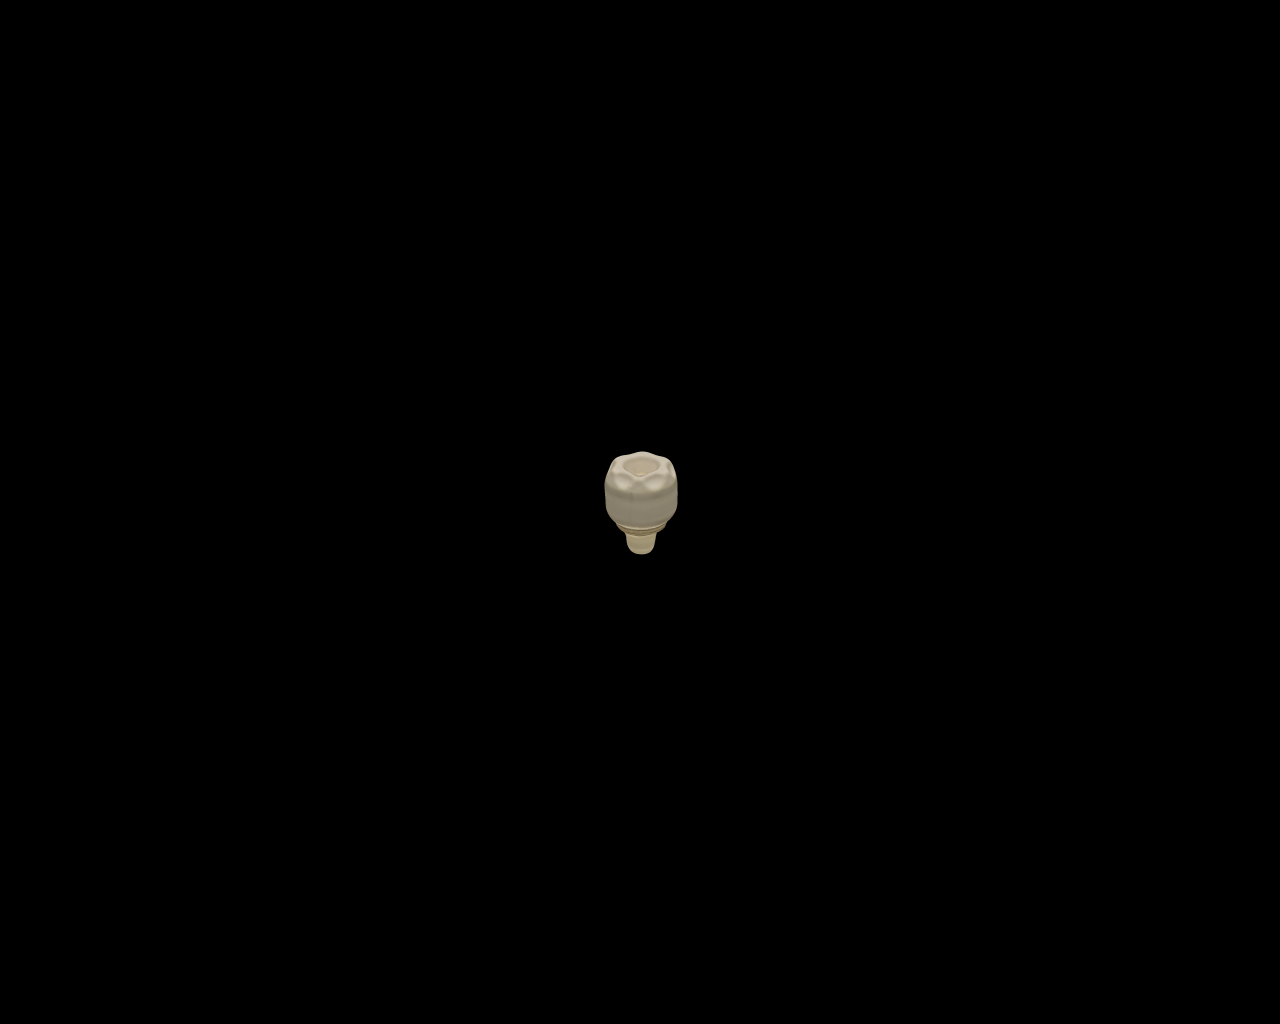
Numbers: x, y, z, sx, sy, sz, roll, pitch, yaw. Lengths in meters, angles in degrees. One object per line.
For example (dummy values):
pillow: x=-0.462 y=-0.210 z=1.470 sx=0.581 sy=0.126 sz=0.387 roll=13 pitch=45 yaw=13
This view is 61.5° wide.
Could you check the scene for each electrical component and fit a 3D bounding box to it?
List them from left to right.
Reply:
electrical component: x=0.001 y=-0.003 z=0.650 sx=0.043 sy=0.062 sz=0.043 roll=0 pitch=30 yaw=0
